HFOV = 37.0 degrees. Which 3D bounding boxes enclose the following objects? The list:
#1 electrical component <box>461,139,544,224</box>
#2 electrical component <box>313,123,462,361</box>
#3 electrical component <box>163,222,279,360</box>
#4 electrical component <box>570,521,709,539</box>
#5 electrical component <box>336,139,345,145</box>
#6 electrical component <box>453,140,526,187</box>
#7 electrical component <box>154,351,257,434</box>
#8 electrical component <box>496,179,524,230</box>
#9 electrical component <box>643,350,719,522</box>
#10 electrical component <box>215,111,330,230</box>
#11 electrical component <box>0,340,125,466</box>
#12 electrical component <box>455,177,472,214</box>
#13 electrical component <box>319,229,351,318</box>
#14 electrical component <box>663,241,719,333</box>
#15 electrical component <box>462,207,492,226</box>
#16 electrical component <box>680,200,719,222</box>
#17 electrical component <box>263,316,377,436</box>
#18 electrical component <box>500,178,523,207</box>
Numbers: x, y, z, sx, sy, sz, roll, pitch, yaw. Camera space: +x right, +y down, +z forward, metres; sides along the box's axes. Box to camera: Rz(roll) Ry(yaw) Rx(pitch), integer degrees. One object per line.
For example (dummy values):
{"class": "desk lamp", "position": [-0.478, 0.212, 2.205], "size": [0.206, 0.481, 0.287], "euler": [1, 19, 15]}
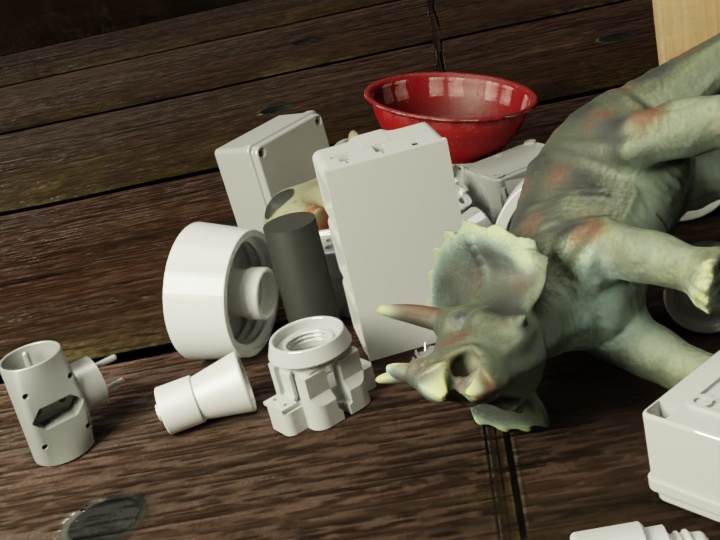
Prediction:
{"class": "electrical component", "position": [0.148, -0.074, 0.959], "size": [0.096, 0.061, 0.062], "euler": [-22, 24, -20]}
{"class": "electrical component", "position": [0.027, -0.022, 0.788], "size": [0.089, 0.150, 0.061], "euler": [-16, 23, -6]}
{"class": "electrical component", "position": [-0.099, 0.017, 0.830], "size": [0.060, 0.108, 0.108], "euler": [2, 26, 20]}
{"class": "electrical component", "position": [0.133, 0.136, 0.496], "size": [0.078, 0.040, 0.040], "euler": [-11, 22, 5]}
{"class": "electrical component", "position": [-0.012, -0.128, 1.207], "size": [0.040, 0.040, 0.078], "euler": [-12, 22, 4]}
{"class": "electrical component", "position": [0.130, -0.102, 1.054], "size": [0.083, 0.047, 0.075], "euler": [-5, 24, 21]}
{"class": "electrical component", "position": [-0.110, 0.088, 0.750], "size": [0.065, 0.044, 0.044], "euler": [-20, 23, -3]}
{"class": "electrical component", "position": [0.153, -0.027, 0.792], "size": [0.108, 0.108, 0.060], "euler": [-9, 17, 11]}
{"class": "electrical component", "position": [0.221, 0.084, 0.550], "size": [0.109, 0.056, 0.109], "euler": [-29, 27, -32]}
{"class": "electrical component", "position": [-0.077, -0.088, 1.060], "size": [0.056, 0.108, 0.109], "euler": [1, 26, 38]}
{"class": "electrical component", "position": [-0.204, 0.086, 0.760], "size": [0.079, 0.077, 0.043], "euler": [-26, 25, -29]}
{"class": "electrical component", "position": [0.062, -0.049, 0.935], "size": [0.081, 0.042, 0.063], "euler": [-27, -18, -30]}
{"class": "electrical component", "position": [0.000, 0.000, 0.871], "size": [0.095, 0.059, 0.053], "euler": [-8, 23, 14]}
{"class": "electrical component", "position": [0.278, 0.004, 0.713], "size": [0.138, 0.052, 0.073], "euler": [-1, 25, 26]}
{"class": "electrical component", "position": [0.077, -0.020, 0.900], "size": [0.065, 0.044, 0.044], "euler": [-26, 25, -16]}
{"class": "electrical component", "position": [0.263, -0.090, 0.892], "size": [0.099, 0.099, 0.064], "euler": [-6, 30, 18]}
{"class": "electrical component", "position": [-0.030, 0.068, 0.730], "size": [0.078, 0.057, 0.058], "euler": [-27, 26, -30]}
{"class": "electrical component", "position": [0.151, -0.037, 0.870], "size": [0.062, 0.061, 0.096], "euler": [-11, 22, 6]}
